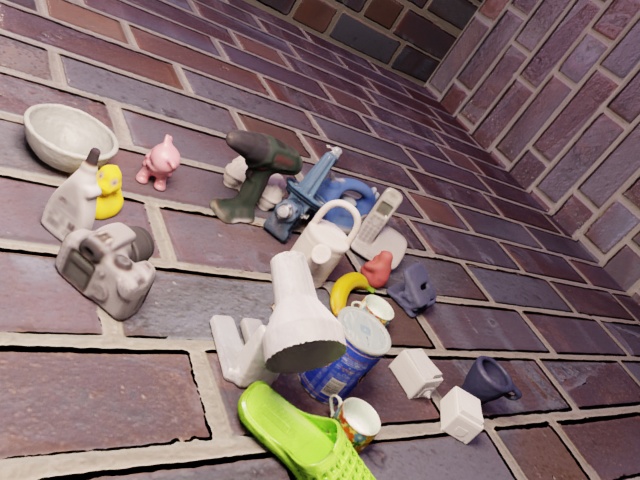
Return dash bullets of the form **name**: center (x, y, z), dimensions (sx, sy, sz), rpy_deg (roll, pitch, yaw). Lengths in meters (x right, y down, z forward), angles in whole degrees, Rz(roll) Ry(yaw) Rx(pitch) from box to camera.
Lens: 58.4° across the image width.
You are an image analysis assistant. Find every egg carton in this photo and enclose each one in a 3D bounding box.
- **egg carton**: center (-0.152, -0.137, 1.355), dimensions (0.150, 0.069, 0.107), rpy_deg (33, 28, -5)

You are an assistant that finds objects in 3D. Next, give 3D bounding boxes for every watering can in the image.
- **watering can**: center (0.013, 0.005, 1.181), dimensions (0.101, 0.194, 0.172), rpy_deg (22, 30, -23)

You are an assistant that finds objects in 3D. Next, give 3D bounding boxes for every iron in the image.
- **iron**: center (0.076, -0.100, 1.472), dimensions (0.259, 0.141, 0.118), rpy_deg (6, 39, -43)

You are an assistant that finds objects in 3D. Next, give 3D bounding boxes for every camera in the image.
- **camera**: center (-0.306, 0.028, 0.892), dimensions (0.143, 0.100, 0.137), rpy_deg (38, 28, 6)

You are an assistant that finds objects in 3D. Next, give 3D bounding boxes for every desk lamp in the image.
- **desk lamp**: center (-0.067, 0.134, 0.870), dimensions (0.118, 0.213, 0.202), rpy_deg (12, 35, -37)

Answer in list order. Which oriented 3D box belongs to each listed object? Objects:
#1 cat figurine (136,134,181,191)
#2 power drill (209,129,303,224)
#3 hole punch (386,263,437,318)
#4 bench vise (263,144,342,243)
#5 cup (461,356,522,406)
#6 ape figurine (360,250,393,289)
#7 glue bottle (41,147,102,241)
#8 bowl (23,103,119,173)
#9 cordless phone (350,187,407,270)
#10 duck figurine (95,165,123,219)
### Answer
- **cat figurine**: center (-0.318, -0.167, 1.163), dimensions (0.067, 0.117, 0.127), rpy_deg (24, 30, -20)
- **power drill**: center (-0.145, -0.135, 1.209), dimensions (0.230, 0.208, 0.075), rpy_deg (-6, 48, -52)
- **hole punch**: center (0.231, 0.117, 1.361), dimensions (0.101, 0.091, 0.109), rpy_deg (45, 29, 18)
- **bench vise**: center (-0.022, -0.101, 1.282), dimensions (0.122, 0.219, 0.207), rpy_deg (29, 28, -11)
- **cup**: center (0.346, 0.309, 1.184), dimensions (0.118, 0.095, 0.092), rpy_deg (35, 27, 0)
- **ape figurine**: center (0.140, 0.062, 1.345), dimensions (0.078, 0.092, 0.076), rpy_deg (18, 32, -29)
- **glue bottle**: center (-0.375, -0.072, 0.893), dimensions (0.078, 0.173, 0.037), rpy_deg (38, 28, 6)
- **bowl**: center (-0.466, -0.175, 1.059), dimensions (0.168, 0.074, 0.167), rpy_deg (27, 29, -16)
- **cordless phone**: center (0.168, -0.028, 1.417), dimensions (0.148, 0.185, 0.094), rpy_deg (29, 28, -11)
- **duck figurine**: center (-0.380, -0.097, 1.020), dimensions (0.078, 0.086, 0.104), rpy_deg (28, 28, -14)
